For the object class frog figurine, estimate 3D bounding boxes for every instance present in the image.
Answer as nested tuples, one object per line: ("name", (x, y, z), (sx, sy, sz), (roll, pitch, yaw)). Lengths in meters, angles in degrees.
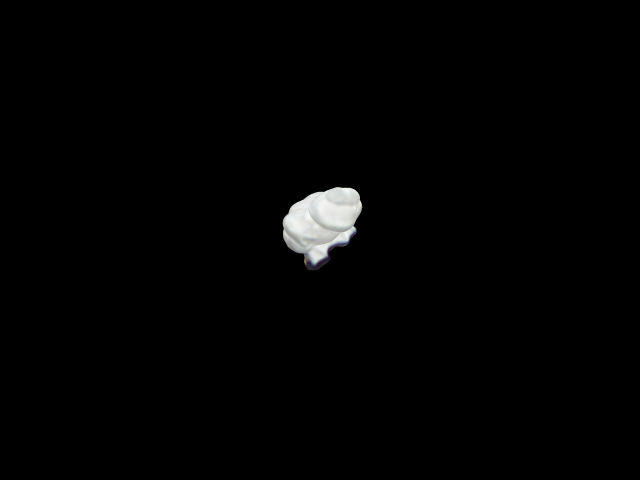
("frog figurine", (0.003, -0.043, 0.850), (0.138, 0.125, 0.156), (-21, -30, -13))
